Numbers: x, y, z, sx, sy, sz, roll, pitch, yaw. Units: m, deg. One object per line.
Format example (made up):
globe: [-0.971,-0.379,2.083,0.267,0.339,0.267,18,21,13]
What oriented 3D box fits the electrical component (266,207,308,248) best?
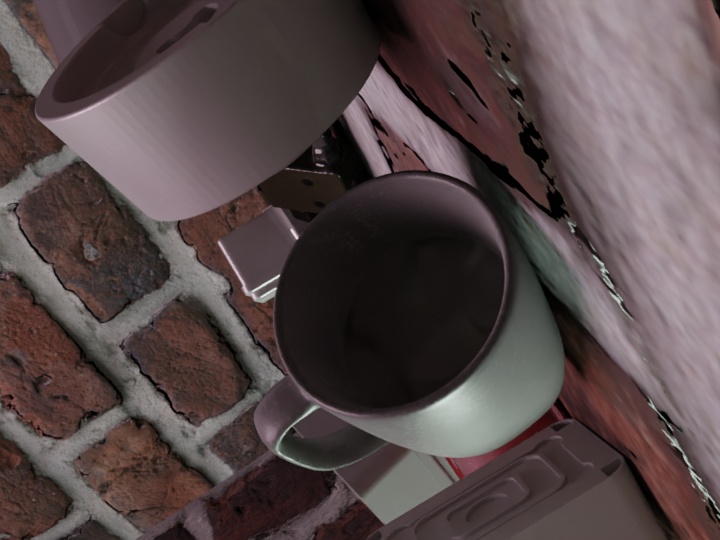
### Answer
electrical component: [0.000,0.000,0.722,0.150,0.062,0.089,55,177,30]

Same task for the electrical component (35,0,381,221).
electrical component: [-0.044,-0.063,0.351,0.060,0.108,0.108,51,180,-29]

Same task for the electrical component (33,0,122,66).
electrical component: [-0.100,-0.135,0.497,0.060,0.108,0.108,63,177,-4]

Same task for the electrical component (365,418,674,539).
electrical component: [0.065,0.121,0.447,0.057,0.113,0.078,60,177,-10]

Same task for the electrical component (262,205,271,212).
electrical component: [-0.051,-0.041,1.115,0.078,0.063,0.121,58,177,-29]

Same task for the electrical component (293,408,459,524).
electrical component: [0.010,0.109,0.664,0.078,0.057,0.113,53,169,-34]

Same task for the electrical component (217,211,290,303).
electrical component: [-0.051,-0.024,0.858,0.056,0.109,0.108,59,177,1]
